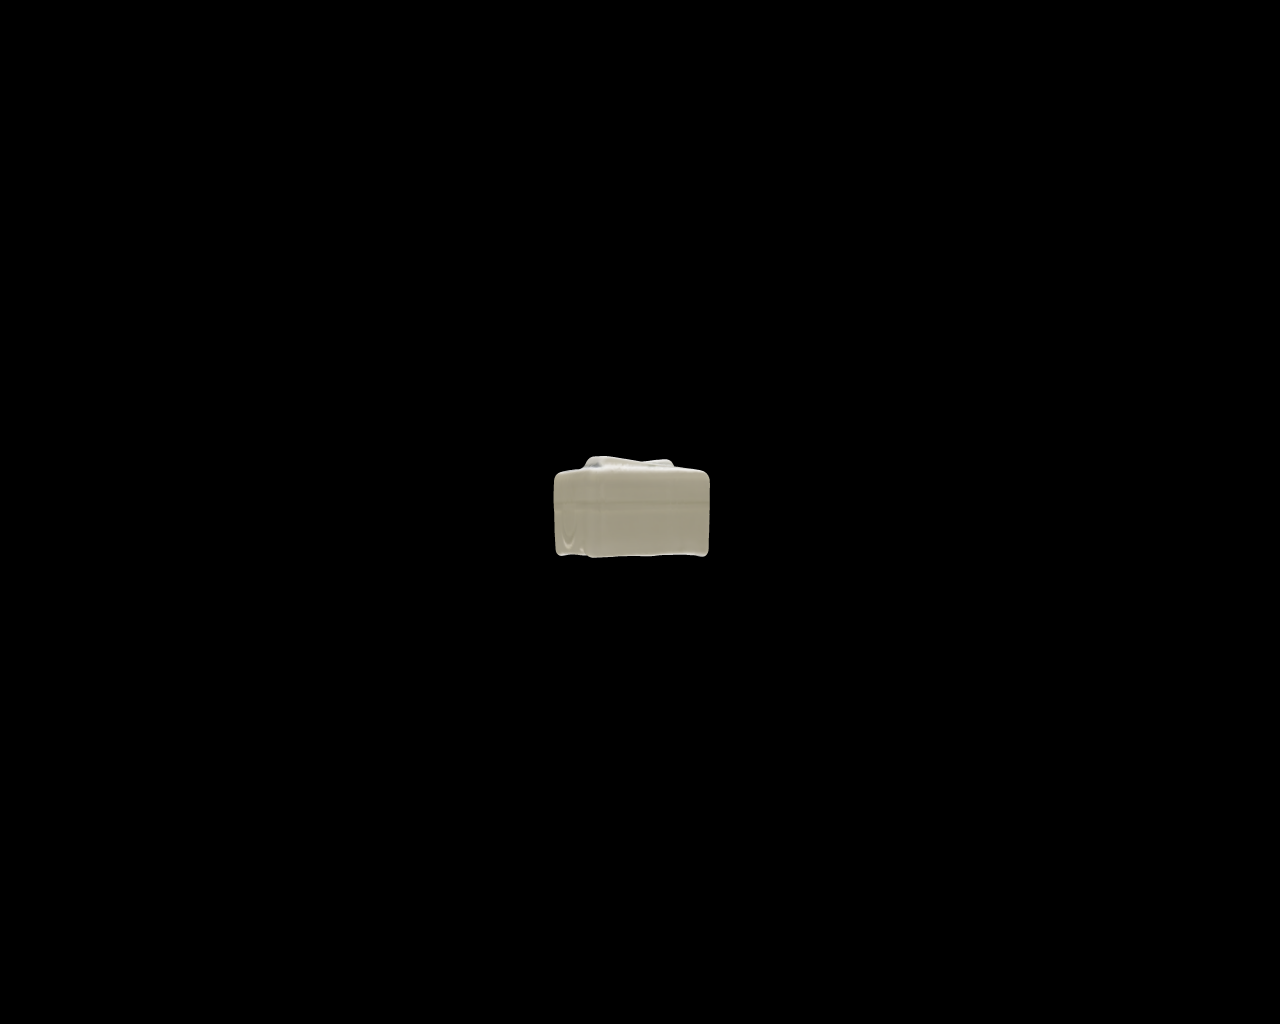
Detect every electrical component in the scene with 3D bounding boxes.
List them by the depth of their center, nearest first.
[{"bbox_3d":[0.001,-0.003,0.650,0.096,0.061,0.061,0,0,-25],"label":"electrical component"}]
